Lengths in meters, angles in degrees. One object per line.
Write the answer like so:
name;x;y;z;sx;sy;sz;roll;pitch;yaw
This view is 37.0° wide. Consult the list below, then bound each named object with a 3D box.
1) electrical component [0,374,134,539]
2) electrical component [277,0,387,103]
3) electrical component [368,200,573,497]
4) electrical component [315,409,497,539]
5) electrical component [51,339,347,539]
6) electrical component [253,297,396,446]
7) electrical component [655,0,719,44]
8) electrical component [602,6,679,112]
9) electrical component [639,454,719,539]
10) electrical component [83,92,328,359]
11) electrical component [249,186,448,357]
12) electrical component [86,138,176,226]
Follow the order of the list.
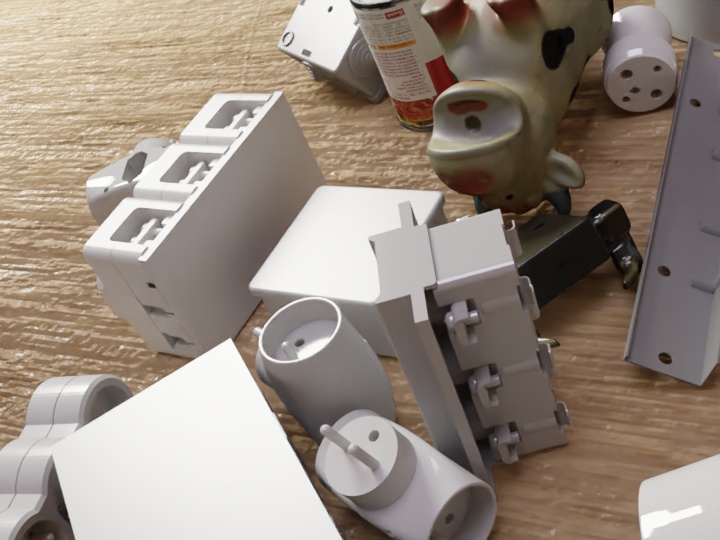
electrical component;-0.181;0.117;0.580;0.074;0.052;0.138;-6;43;25
electrical component;-0.006;-0.182;0.795;0.100;0.048;0.099;33;97;47
electrical component;0.053;0.035;0.487;0.063;0.121;0.078;-16;39;9
electrical component;0.011;0.090;0.477;0.077;0.079;0.043;27;78;45
electrical component;-0.065;0.129;0.494;0.105;0.060;0.186;-31;39;-6
electrical component;-0.027;0.050;0.549;0.043;0.077;0.079;-44;41;-21
electrical component;0.242;-0.202;0.698;0.108;0.060;0.108;-15;40;13
electrical component;0.173;-0.131;0.668;0.045;0.045;0.055;-11;41;19
electrical component;0.128;0.116;0.367;0.060;0.108;0.108;-18;39;20
electrical component;-0.092;-0.030;0.666;0.062;0.089;0.150;7;49;35
electrical component;0.000;0.000;0.614;0.100;0.048;0.099;6;48;34
electrical component;-0.150;-0.069;0.781;0.077;0.043;0.079;-15;39;14
